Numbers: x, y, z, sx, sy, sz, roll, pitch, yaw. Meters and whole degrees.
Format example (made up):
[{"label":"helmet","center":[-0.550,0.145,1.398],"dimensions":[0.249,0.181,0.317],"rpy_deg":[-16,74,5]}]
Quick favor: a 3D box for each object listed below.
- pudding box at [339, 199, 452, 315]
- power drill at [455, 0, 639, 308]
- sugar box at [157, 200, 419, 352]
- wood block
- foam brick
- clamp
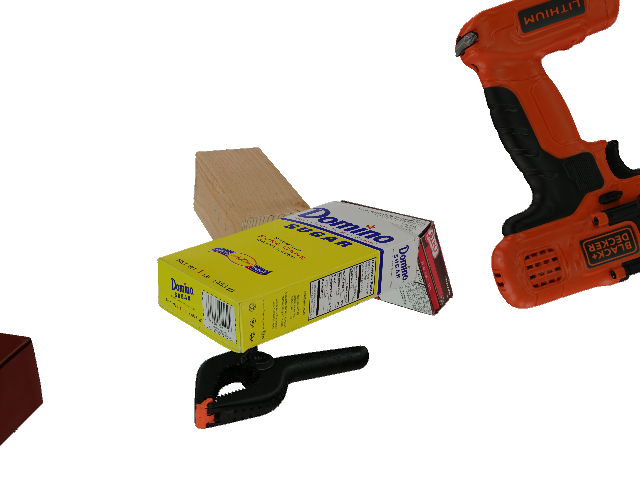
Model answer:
[{"label":"pudding box","center":[0.063,0.015,1.006],"dimensions":[0.114,0.090,0.039],"rpy_deg":[13,45,38]},{"label":"power drill","center":[0.176,-0.067,0.664],"dimensions":[0.184,0.187,0.057],"rpy_deg":[-18,-2,-5]},{"label":"sugar box","center":[-0.020,0.021,0.775],"dimensions":[0.175,0.048,0.093],"rpy_deg":[-23,35,-39]},{"label":"wood block","center":[-0.088,-0.036,1.337],"dimensions":[0.090,0.090,0.206],"rpy_deg":[-6,28,-21]},{"label":"foam brick","center":[-0.224,0.100,0.685],"dimensions":[0.053,0.051,0.078],"rpy_deg":[6,29,22]},{"label":"clamp","center":[-0.054,0.136,1.107],"dimensions":[0.165,0.036,0.209],"rpy_deg":[15,29,19]}]
